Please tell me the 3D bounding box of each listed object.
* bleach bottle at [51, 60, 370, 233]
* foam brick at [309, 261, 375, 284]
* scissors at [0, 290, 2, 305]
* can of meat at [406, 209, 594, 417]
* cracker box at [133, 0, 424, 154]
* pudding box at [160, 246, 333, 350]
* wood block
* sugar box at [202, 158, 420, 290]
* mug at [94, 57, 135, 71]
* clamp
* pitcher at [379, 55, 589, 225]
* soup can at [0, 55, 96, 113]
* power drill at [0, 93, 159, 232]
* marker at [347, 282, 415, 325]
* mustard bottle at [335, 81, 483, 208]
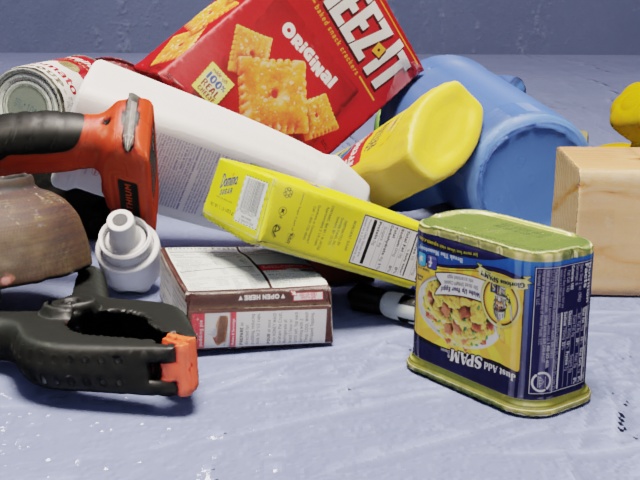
[{"bbox_3d":[-0.067,-0.044,0.804,0.250,0.103,0.068,21,37,-9],"label":"bleach bottle"},{"bbox_3d":[-0.005,0.001,0.752,0.078,0.053,0.051,-3,14,-13],"label":"foam brick"},{"bbox_3d":[-0.302,0.042,0.658,0.201,0.016,0.096,-6,14,-25],"label":"scissors"},{"bbox_3d":[0.094,0.034,0.561,0.057,0.084,0.102,-10,18,-36],"label":"can of meat"},{"bbox_3d":[-0.031,-0.152,0.949,0.213,0.164,0.072,-42,31,-13],"label":"cracker box"},{"bbox_3d":[-0.048,0.033,0.658,0.090,0.039,0.114,-2,12,-15],"label":"pudding box"},{"bbox_3d":[0.273,-0.014,0.746,0.206,0.090,0.091,1,15,2],"label":"wood block"},{"bbox_3d":[0.024,-0.004,0.675,0.176,0.048,0.093,14,6,-28],"label":"sugar box"},{"bbox_3d":[-0.187,-0.111,1.004,0.117,0.093,0.081,-2,42,-11],"label":"mug"},{"bbox_3d":[-0.134,0.048,0.596,0.210,0.036,0.164,6,15,36],"label":"clamp"},{"bbox_3d":[0.134,-0.076,0.943,0.145,0.149,0.243,16,14,-15],"label":"pitcher"},{"bbox_3d":[-0.221,-0.116,0.889,0.068,0.068,0.102,4,15,13],"label":"soup can"},{"bbox_3d":[-0.205,-0.040,0.726,0.187,0.184,0.057,1,55,-6],"label":"power drill"},{"bbox_3d":[0.067,0.045,0.649,0.121,0.020,0.020,12,18,38],"label":"marker"},{"bbox_3d":[0.047,-0.057,0.875,0.192,0.058,0.096,-29,23,54],"label":"mustard bottle"}]
